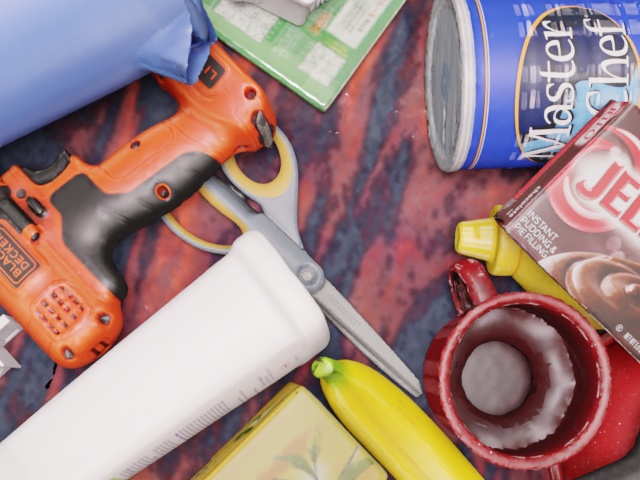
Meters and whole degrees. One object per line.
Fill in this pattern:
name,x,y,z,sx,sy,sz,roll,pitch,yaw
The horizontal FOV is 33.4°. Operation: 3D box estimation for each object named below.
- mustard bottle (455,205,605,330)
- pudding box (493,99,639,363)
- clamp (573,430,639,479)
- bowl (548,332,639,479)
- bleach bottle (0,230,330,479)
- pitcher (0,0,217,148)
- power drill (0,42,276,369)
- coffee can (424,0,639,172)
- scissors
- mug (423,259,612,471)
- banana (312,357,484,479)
mustard bottle,0.174,0.005,0.619,0.191,0.058,0.096,4,65,-3
pudding box,0.161,-0.004,0.554,0.113,0.039,0.090,43,97,-11
clamp,0.196,0.135,0.563,0.171,0.039,0.120,-41,101,-9
bowl,0.216,0.121,0.614,0.162,0.055,0.162,0,84,-5
bleach bottle,-0.112,0.100,0.556,0.250,0.102,0.068,-37,77,-7
pitcher,-0.187,-0.110,0.529,0.243,0.149,0.145,-28,124,3
power drill,-0.132,-0.050,0.597,0.187,0.057,0.184,-44,78,-5
coffee can,0.138,-0.092,0.606,0.140,0.103,0.103,-2,84,-5
scissors,-0.004,0.001,0.629,0.202,0.016,0.096,31,84,0
mug,0.099,0.066,0.596,0.093,0.081,0.117,-24,87,-7
banana,0.060,0.133,0.595,0.037,0.069,0.198,-42,97,16
